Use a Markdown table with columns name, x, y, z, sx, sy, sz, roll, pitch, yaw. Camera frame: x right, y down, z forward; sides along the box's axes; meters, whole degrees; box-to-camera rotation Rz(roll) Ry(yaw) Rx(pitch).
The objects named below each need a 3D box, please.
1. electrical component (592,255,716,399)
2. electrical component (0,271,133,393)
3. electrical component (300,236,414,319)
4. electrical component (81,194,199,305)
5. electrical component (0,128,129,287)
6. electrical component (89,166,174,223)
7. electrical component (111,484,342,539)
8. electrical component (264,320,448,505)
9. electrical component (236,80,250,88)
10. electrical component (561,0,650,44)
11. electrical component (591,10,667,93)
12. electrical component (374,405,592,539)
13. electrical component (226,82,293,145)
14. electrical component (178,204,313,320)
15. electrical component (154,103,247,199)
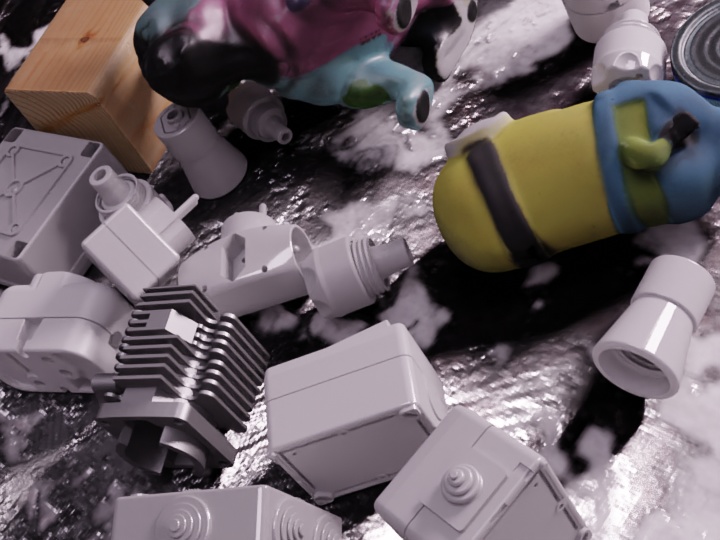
| name | x | y | z | sx | sy | sz | roll | pitch | yaw |
| --- | --- | --- | --- | --- | --- | --- | --- | --- | --- |
| electrical component | 0.148 | 0.025 | 0.531 | 0.044 | 0.044 | 0.065 | 14 | 58 | 36 |
| electrical component | -0.192 | 0.040 | 0.693 | 0.095 | 0.053 | 0.059 | -2 | 54 | 27 |
| electrical component | 0.000 | 0.000 | 0.629 | 0.062 | 0.043 | 0.043 | -21 | 47 | 11 |
| electrical component | -0.131 | -0.021 | 0.684 | 0.076 | 0.047 | 0.083 | -45 | 3 | -11 |
| electrical component | -0.234 | -0.042 | 0.780 | 0.109 | 0.056 | 0.108 | 13 | 62 | 35 |
| electrical component | -0.161 | -0.046 | 0.739 | 0.048 | 0.062 | 0.048 | -15 | 50 | 18 |
| electrical component | -0.063 | 0.137 | 0.517 | 0.100 | 0.100 | 0.048 | -9 | 64 | 22 |
| electrical component | -0.007 | 0.074 | 0.560 | 0.096 | 0.061 | 0.061 | -20 | 48 | 13 |
| electrical component | -0.072 | -0.166 | 0.801 | 0.040 | 0.040 | 0.078 | 9 | 60 | 33 |
| electrical component | 0.155 | -0.178 | 0.683 | 0.055 | 0.047 | 0.055 | -15 | 49 | 18 |
| electrical component | 0.162 | -0.129 | 0.644 | 0.043 | 0.043 | 0.062 | -4 | 52 | 26 |
| electrical component | 0.051 | 0.107 | 0.479 | 0.061 | 0.096 | 0.061 | -48 | 47 | -12 |
| electrical component | -0.068 | -0.107 | 0.756 | 0.035 | 0.035 | 0.061 | -41 | 49 | -6 |
| electrical component | -0.069 | -0.010 | 0.673 | 0.077 | 0.043 | 0.079 | -18 | 48 | 15 |
| electrical component | -0.112 | -0.085 | 0.742 | 0.044 | 0.065 | 0.044 | -15 | 50 | 18 |
